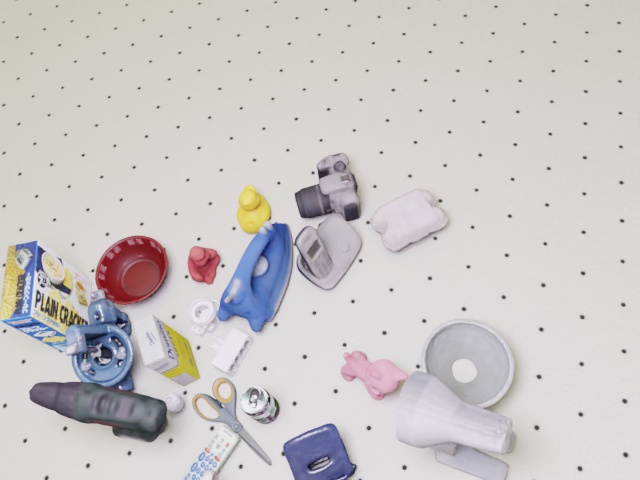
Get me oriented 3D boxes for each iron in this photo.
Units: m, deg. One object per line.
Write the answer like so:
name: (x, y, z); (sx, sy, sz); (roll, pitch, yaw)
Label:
iron: (-0.128, 0.048, 1.173); (0.118, 0.142, 0.258); (15, 67, 15)

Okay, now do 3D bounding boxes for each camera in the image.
camera: (0.011, -0.112, 1.254); (0.137, 0.101, 0.143); (-15, 63, 1)

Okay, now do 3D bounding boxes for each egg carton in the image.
egg carton: (0.187, -0.042, 1.213); (0.150, 0.069, 0.107); (-27, 63, -6)

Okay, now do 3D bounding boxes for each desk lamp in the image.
desk lamp: (0.230, 0.312, 0.952); (0.202, 0.214, 0.118); (16, 67, 16)

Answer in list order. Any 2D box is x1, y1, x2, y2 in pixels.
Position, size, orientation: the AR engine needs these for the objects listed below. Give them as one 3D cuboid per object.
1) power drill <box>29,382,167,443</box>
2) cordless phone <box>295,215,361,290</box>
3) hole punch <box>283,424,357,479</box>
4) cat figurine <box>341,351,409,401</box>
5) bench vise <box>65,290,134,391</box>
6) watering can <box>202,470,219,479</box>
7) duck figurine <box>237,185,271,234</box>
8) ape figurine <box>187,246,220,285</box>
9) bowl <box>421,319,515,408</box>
power drill: (-0.375, 0.312, 1.041); (0.229, 0.209, 0.075); (5, 65, 11)
cordless phone: (0.011, 0.004, 1.150); (0.094, 0.185, 0.148); (27, 71, 20)
hole punch: (0.000, 0.389, 1.016); (0.108, 0.091, 0.101); (-23, 63, -3)
cat figurine: (0.097, 0.245, 1.058); (0.127, 0.118, 0.067); (28, 71, 20)
bench vise: (-0.441, 0.190, 1.103); (0.121, 0.220, 0.207); (-34, 64, -9)
watering can: (-0.193, 0.475, 0.943); (0.101, 0.194, 0.172); (-20, 63, -2)
duck figurine: (-0.154, -0.073, 1.267); (0.077, 0.086, 0.104); (-4, 64, 7)
ape figurine: (-0.253, 0.044, 1.220); (0.078, 0.092, 0.076); (-38, 65, -11)
bowl: (0.270, 0.236, 1.062); (0.167, 0.075, 0.167); (-3, 64, 7)
